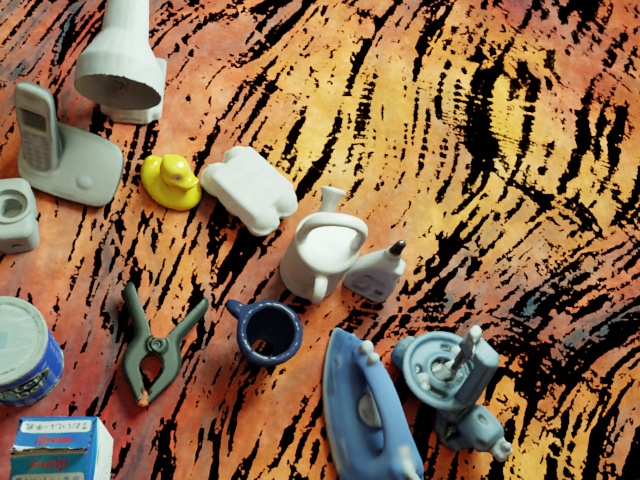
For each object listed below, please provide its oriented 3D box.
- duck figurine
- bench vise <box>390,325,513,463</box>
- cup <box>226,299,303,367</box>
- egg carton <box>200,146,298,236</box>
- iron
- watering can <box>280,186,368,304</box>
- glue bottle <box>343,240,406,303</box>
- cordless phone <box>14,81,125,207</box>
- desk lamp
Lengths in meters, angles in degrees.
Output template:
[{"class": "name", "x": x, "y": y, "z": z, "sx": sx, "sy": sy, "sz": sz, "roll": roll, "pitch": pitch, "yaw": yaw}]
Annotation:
[{"class": "duck figurine", "x": -0.230, "y": -0.102, "z": 0.888, "sx": 0.104, "sy": 0.086, "sz": 0.078, "roll": 37, "pitch": 61, "yaw": 3}, {"class": "bench vise", "x": 0.210, "y": 0.199, "z": 0.796, "sx": 0.207, "sy": 0.219, "sz": 0.122, "roll": 38, "pitch": 61, "yaw": 4}, {"class": "cup", "x": -0.089, "y": 0.135, "z": 0.811, "sx": 0.117, "sy": 0.095, "sz": 0.092, "roll": 36, "pitch": 61, "yaw": 3}, {"class": "egg carton", "x": -0.112, "y": -0.079, "z": 0.921, "sx": 0.150, "sy": 0.069, "sz": 0.107, "roll": 42, "pitch": 61, "yaw": 6}, {"class": "iron", "x": 0.073, "y": 0.226, "z": 0.787, "sx": 0.119, "sy": 0.141, "sz": 0.258, "roll": -10, "pitch": 68, "yaw": -20}, {"class": "watering can", "x": 0.006, "y": 0.003, "z": 0.845, "sx": 0.101, "sy": 0.194, "sz": 0.173, "roll": -9, "pitch": 68, "yaw": -20}, {"class": "glue bottle", "x": 0.094, "y": 0.041, "z": 0.864, "sx": 0.078, "sy": 0.173, "sz": 0.037, "roll": 27, "pitch": 61, "yaw": -2}, {"class": "cordless phone", "x": -0.356, "y": -0.136, "z": 0.810, "sx": 0.148, "sy": 0.185, "sz": 0.094, "roll": 16, "pitch": 62, "yaw": -8}, {"class": "desk lamp", "x": -0.296, "y": -0.268, "z": 0.875, "sx": 0.118, "sy": 0.213, "sz": 0.203, "roll": 4, "pitch": 64, "yaw": -14}]
